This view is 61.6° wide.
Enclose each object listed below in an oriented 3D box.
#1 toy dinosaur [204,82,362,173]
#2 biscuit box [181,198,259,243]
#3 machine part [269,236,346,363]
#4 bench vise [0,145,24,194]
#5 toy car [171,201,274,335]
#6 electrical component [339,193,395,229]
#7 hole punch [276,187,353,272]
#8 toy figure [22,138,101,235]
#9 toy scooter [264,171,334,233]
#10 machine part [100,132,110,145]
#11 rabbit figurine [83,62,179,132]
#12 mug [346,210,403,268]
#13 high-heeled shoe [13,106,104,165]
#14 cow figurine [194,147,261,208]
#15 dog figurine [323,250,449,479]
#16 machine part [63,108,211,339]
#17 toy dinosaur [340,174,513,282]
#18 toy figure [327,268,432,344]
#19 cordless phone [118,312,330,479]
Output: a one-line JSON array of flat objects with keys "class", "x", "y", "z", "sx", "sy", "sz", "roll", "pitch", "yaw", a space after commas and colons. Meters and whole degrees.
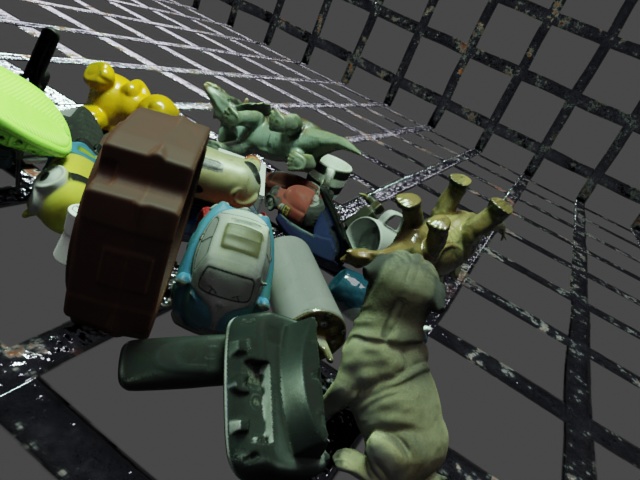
[{"class": "toy dinosaur", "x": -0.073, "y": -0.199, "z": 1.047, "sx": 0.405, "sy": 0.131, "sz": 0.192, "roll": 20, "pitch": 23, "yaw": 22}, {"class": "biscuit box", "x": -0.189, "y": -0.036, "z": 0.749, "sx": 0.202, "sy": 0.059, "sz": 0.063, "roll": 10, "pitch": 28, "yaw": -30}, {"class": "machine part", "x": -0.027, "y": 0.067, "z": 0.665, "sx": 0.079, "sy": 0.079, "sz": 0.243, "roll": 13, "pitch": 24, "yaw": -23}, {"class": "bench vise", "x": -0.447, "y": -0.102, "z": 0.579, "sx": 0.240, "sy": 0.128, "sz": 0.224, "roll": -1, "pitch": 37, "yaw": -38}, {"class": "toy car", "x": -0.094, "y": 0.024, "z": 0.592, "sx": 0.109, "sy": 0.103, "sz": 0.161, "roll": 21, "pitch": 63, "yaw": -14}, {"class": "electrical component", "x": 0.077, "y": -0.035, "z": 0.963, "sx": 0.078, "sy": 0.102, "sz": 0.045, "roll": 37, "pitch": 12, "yaw": -46}, {"class": "hole punch", "x": -0.002, "y": -0.002, "z": 0.800, "sx": 0.116, "sy": 0.092, "sz": 0.142, "roll": 64, "pitch": -2, "yaw": 13}, {"class": "toy figure", "x": -0.312, "y": -0.073, "z": 0.690, "sx": 0.089, "sy": 0.082, "sz": 0.180, "roll": 17, "pitch": 22, "yaw": -19}, {"class": "toy scooter", "x": -0.051, "y": -0.075, "z": 0.946, "sx": 0.135, "sy": 0.075, "sz": 0.184, "roll": 23, "pitch": 21, "yaw": 0}, {"class": "machine part", "x": -0.264, "y": -0.113, "z": 0.847, "sx": 0.179, "sy": 0.056, "sz": 0.179, "roll": 19, "pitch": 25, "yaw": -9}, {"class": "rabbit figurine", "x": -0.320, "y": -0.221, "z": 0.952, "sx": 0.173, "sy": 0.122, "sz": 0.162, "roll": 14, "pitch": -6, "yaw": 27}, {"class": "mug", "x": 0.107, "y": 0.001, "z": 0.905, "sx": 0.107, "sy": 0.109, "sz": 0.081, "roll": 18, "pitch": 17, "yaw": -47}, {"class": "high-heeled shoe", "x": -0.423, "y": -0.147, "z": 0.792, "sx": 0.145, "sy": 0.086, "sz": 0.249, "roll": -10, "pitch": 7, "yaw": -1}, {"class": "cow figurine", "x": -0.172, "y": -0.089, "z": 0.705, "sx": 0.195, "sy": 0.085, "sz": 0.127, "roll": 17, "pitch": 18, "yaw": -17}, {"class": "dog figurine", "x": 0.084, "y": 0.125, "z": 0.505, "sx": 0.172, "sy": 0.190, "sz": 0.121, "roll": 36, "pitch": 26, "yaw": 23}, {"class": "machine part", "x": -0.182, "y": -0.020, "z": 0.545, "sx": 0.087, "sy": 0.200, "sz": 0.201, "roll": 17, "pitch": 25, "yaw": -10}, {"class": "toy dinosaur", "x": 0.204, "y": -0.002, "z": 0.863, "sx": 0.471, "sy": 0.198, "sz": 0.105, "roll": -12, "pitch": 51, "yaw": -39}, {"class": "toy figure", "x": 0.077, "y": 0.100, "z": 0.703, "sx": 0.154, "sy": 0.058, "sz": 0.064, "roll": 39, "pitch": -12, "yaw": -11}, {"class": "cordless phone", "x": -0.087, "y": 0.138, "z": 0.469, "sx": 0.184, "sy": 0.088, "sz": 0.147, "roll": -3, "pitch": 59, "yaw": -5}]
